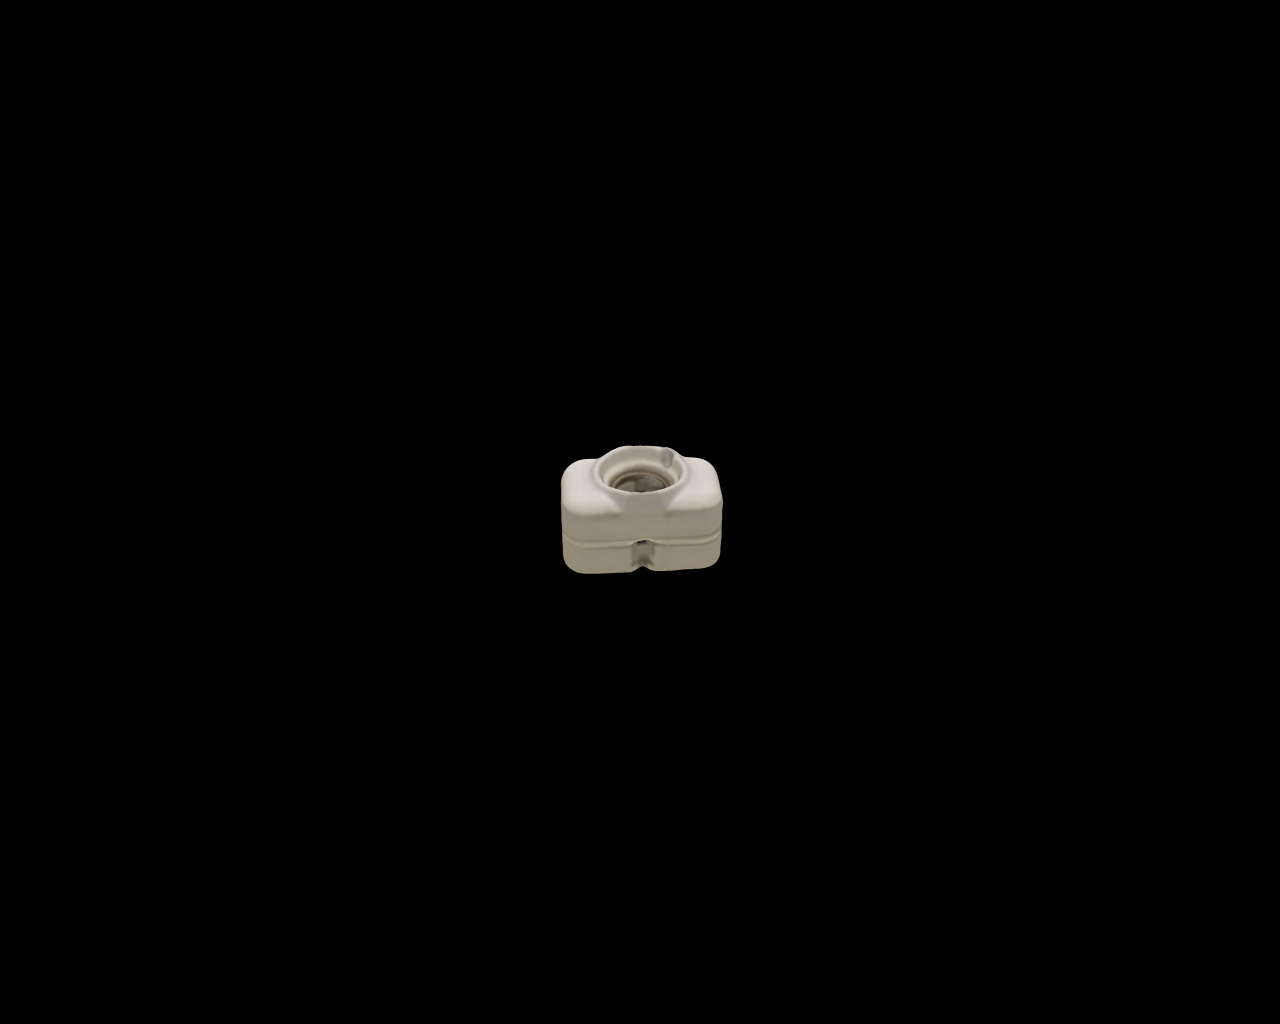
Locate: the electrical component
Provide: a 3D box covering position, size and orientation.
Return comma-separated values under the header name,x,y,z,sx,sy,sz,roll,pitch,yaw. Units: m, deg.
name,x,y,z,sx,sy,sz,roll,pitch,yaw
electrical component,0.001,-0.003,0.650,0.095,0.059,0.054,-2,36,-2
